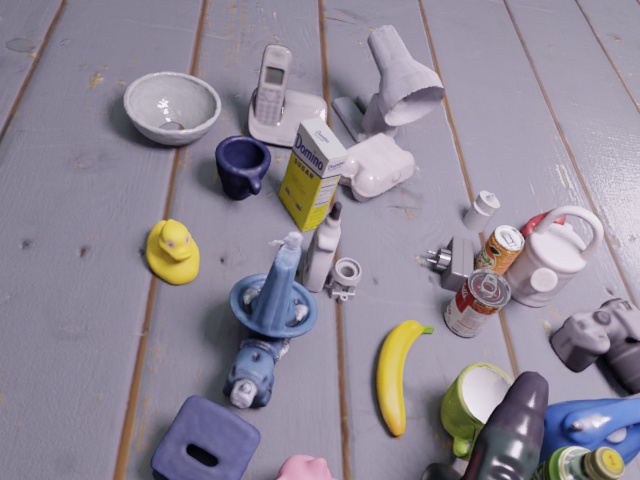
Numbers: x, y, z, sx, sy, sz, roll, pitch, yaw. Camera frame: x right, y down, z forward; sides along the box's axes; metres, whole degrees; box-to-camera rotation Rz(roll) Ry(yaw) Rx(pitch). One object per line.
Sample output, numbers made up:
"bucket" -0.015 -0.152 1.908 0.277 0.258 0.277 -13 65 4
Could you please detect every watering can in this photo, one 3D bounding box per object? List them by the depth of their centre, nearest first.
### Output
"watering can" 0.384 0.025 0.937 0.101 0.194 0.173 16 50 -2

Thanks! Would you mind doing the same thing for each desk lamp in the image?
"desk lamp" 0.126 -0.281 1.094 0.118 0.213 0.203 -15 58 -25

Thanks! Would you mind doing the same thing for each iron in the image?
"iron" 0.404 0.255 0.795 0.259 0.141 0.118 -8 55 -21

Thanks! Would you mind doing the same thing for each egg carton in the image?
"egg carton" 0.102 -0.135 1.066 0.151 0.069 0.107 -32 66 -33

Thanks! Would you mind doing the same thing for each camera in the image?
"camera" 0.472 0.171 0.907 0.143 0.101 0.136 -10 56 -22

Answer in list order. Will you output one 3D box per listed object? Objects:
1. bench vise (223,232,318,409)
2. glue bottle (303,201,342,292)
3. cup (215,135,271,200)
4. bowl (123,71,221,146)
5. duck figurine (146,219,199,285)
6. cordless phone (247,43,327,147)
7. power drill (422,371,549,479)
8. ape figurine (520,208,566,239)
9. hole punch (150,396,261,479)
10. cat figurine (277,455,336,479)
"bench vise" -0.055 0.105 0.733 0.121 0.220 0.207 4 52 -12
"glue bottle" 0.008 0.003 0.862 0.037 0.173 0.078 11 50 -7
"cup" -0.127 -0.104 0.960 0.092 0.095 0.117 -13 57 -24
"bowl" -0.264 -0.224 1.029 0.167 0.075 0.167 8 51 -10
"duck figurine" -0.219 0.004 0.854 0.078 0.086 0.104 -19 60 -27
"cordless phone" -0.052 -0.262 1.047 0.148 0.185 0.094 6 51 -11
"power drill" 0.182 0.281 0.668 0.075 0.208 0.230 29 51 8
"ape figurine" 0.415 -0.022 1.050 0.078 0.092 0.076 22 50 2
"hole punch" -0.134 0.255 0.677 0.108 0.091 0.101 27 50 6
"cat figurine" 0.001 0.291 0.669 0.128 0.118 0.067 14 50 -4
